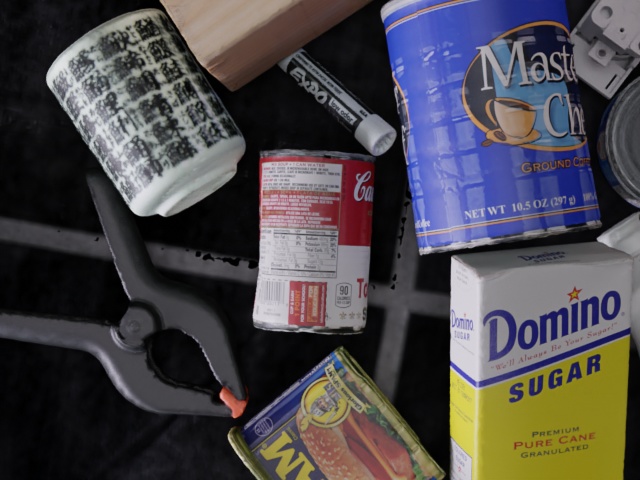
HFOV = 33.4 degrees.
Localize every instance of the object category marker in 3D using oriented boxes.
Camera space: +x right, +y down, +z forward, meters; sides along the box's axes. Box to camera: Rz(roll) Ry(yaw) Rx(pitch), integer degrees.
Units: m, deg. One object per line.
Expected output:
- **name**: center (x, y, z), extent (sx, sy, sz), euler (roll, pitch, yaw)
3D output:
- **marker**: center (-0.002, -0.092, 0.624), extent (0.020, 0.020, 0.121), euler (-46, 63, 2)

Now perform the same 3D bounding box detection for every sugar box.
- **sugar box**: center (0.121, 0.093, 0.592), extent (0.093, 0.048, 0.176), euler (-6, 106, -15)

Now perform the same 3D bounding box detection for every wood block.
- **wood block**: center (0.007, -0.179, 0.579), extent (0.206, 0.091, 0.090), euler (-32, 85, 4)

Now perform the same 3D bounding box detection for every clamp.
- **clamp**: center (-0.107, 0.039, 0.641), extent (0.171, 0.039, 0.120), euler (30, 97, -2)

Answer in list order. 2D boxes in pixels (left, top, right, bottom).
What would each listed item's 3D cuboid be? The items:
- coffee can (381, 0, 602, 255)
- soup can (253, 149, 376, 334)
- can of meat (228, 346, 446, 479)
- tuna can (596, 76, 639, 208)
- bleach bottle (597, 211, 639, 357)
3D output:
- **coffee can**: center (0.095, -0.068, 0.596), extent (0.103, 0.103, 0.140), euler (-9, 89, 4)
- **soup can**: center (-0.004, 0.001, 0.619), extent (0.068, 0.068, 0.102), euler (3, 90, 4)
- **can of meat**: center (0.011, 0.125, 0.624), extent (0.084, 0.057, 0.102), euler (-40, 88, 0)
- **tuna can**: center (0.206, -0.058, 0.622), extent (0.086, 0.033, 0.086), euler (0, 89, 4)
- **bleach bottle**: center (0.233, 0.100, 0.602), extent (0.102, 0.068, 0.251), euler (-32, 86, -13)
